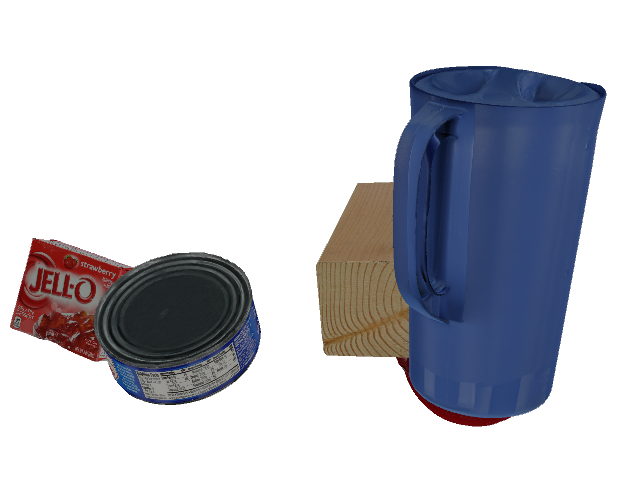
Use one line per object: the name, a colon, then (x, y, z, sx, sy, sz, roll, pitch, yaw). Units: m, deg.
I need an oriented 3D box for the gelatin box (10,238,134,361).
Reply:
gelatin box: (-0.188, 0.044, 0.813, 0.089, 0.073, 0.030, 17, 4, 25)

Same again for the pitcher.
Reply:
pitcher: (0.116, 0.002, 0.763, 0.149, 0.243, 0.145, 1, 20, -3)

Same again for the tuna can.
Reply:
tuna can: (-0.076, 0.047, 0.574, 0.086, 0.034, 0.086, -7, 40, 6)

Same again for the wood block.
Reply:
wood block: (0.063, 0.020, 0.977, 0.091, 0.090, 0.206, 0, 22, 12)

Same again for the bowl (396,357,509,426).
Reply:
bowl: (0.156, 0.146, 1.115, 0.162, 0.055, 0.162, 4, 24, -2)
